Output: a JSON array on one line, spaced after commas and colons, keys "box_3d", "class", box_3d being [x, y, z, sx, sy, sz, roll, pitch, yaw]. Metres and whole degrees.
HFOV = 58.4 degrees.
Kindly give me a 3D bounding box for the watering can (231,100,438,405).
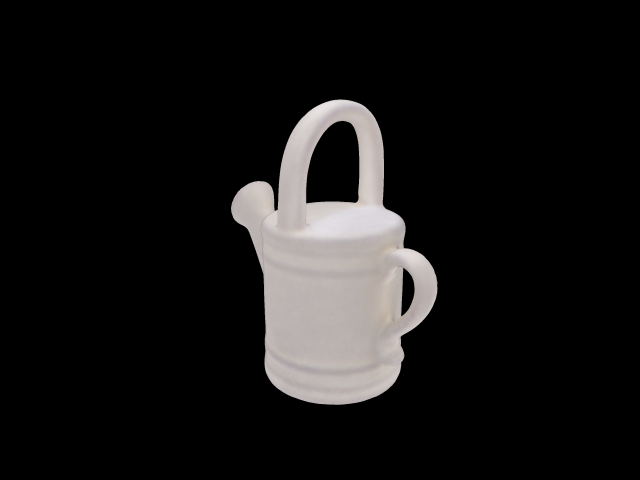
[{"box_3d": [0.002, 0.002, 0.398, 0.172, 0.194, 0.101, 7, 19, 22], "class": "watering can"}]
